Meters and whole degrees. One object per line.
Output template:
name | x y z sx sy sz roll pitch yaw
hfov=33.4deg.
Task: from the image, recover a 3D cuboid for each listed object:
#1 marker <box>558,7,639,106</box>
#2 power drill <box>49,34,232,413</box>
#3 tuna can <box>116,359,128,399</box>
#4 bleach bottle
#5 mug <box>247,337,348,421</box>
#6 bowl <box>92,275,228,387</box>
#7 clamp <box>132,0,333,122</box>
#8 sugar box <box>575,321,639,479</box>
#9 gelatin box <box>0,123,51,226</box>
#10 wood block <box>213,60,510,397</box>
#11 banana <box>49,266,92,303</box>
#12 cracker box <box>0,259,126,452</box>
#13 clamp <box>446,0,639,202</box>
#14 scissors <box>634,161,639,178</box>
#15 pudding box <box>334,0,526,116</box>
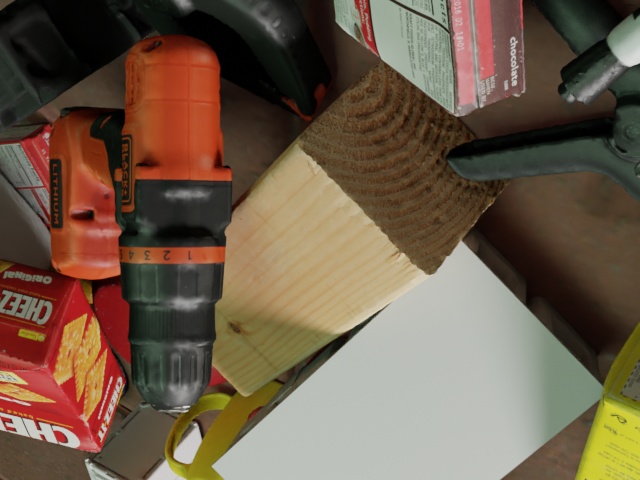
marker | 0.137 -0.090 0.397 0.020 0.020 0.121 48 124 -4
power drill | -0.101 -0.010 0.584 0.188 0.057 0.184 4 93 63
tuna can | -0.212 0.117 0.942 0.086 0.033 0.086 25 139 24
bleach bottle | -0.303 0.024 0.855 0.102 0.068 0.251 50 142 -13
mug | 0.012 0.126 0.699 0.093 0.081 0.117 28 140 21
bowl | -0.112 0.053 0.770 0.162 0.055 0.162 25 139 24
clamp | -0.079 -0.132 0.527 0.209 0.036 0.165 41 159 -34
sugar box | 0.160 0.109 0.535 0.048 0.093 0.176 24 139 25
gelatin box | -0.218 -0.048 0.796 0.089 0.030 0.073 0 124 42
wood block | -0.004 0.001 0.590 0.091 0.090 0.206 46 143 -3
banana | -0.251 0.027 0.892 0.198 0.037 0.069 -9 120 46
cracker box | -0.238 0.077 0.754 0.164 0.072 0.214 14 154 5
clamp | 0.133 -0.062 0.445 0.172 0.039 0.120 17 132 26
scissors | 0.197 -0.076 0.363 0.202 0.016 0.096 -6 115 34
pudding box | 0.040 -0.115 0.442 0.114 0.039 0.090 47 154 48
